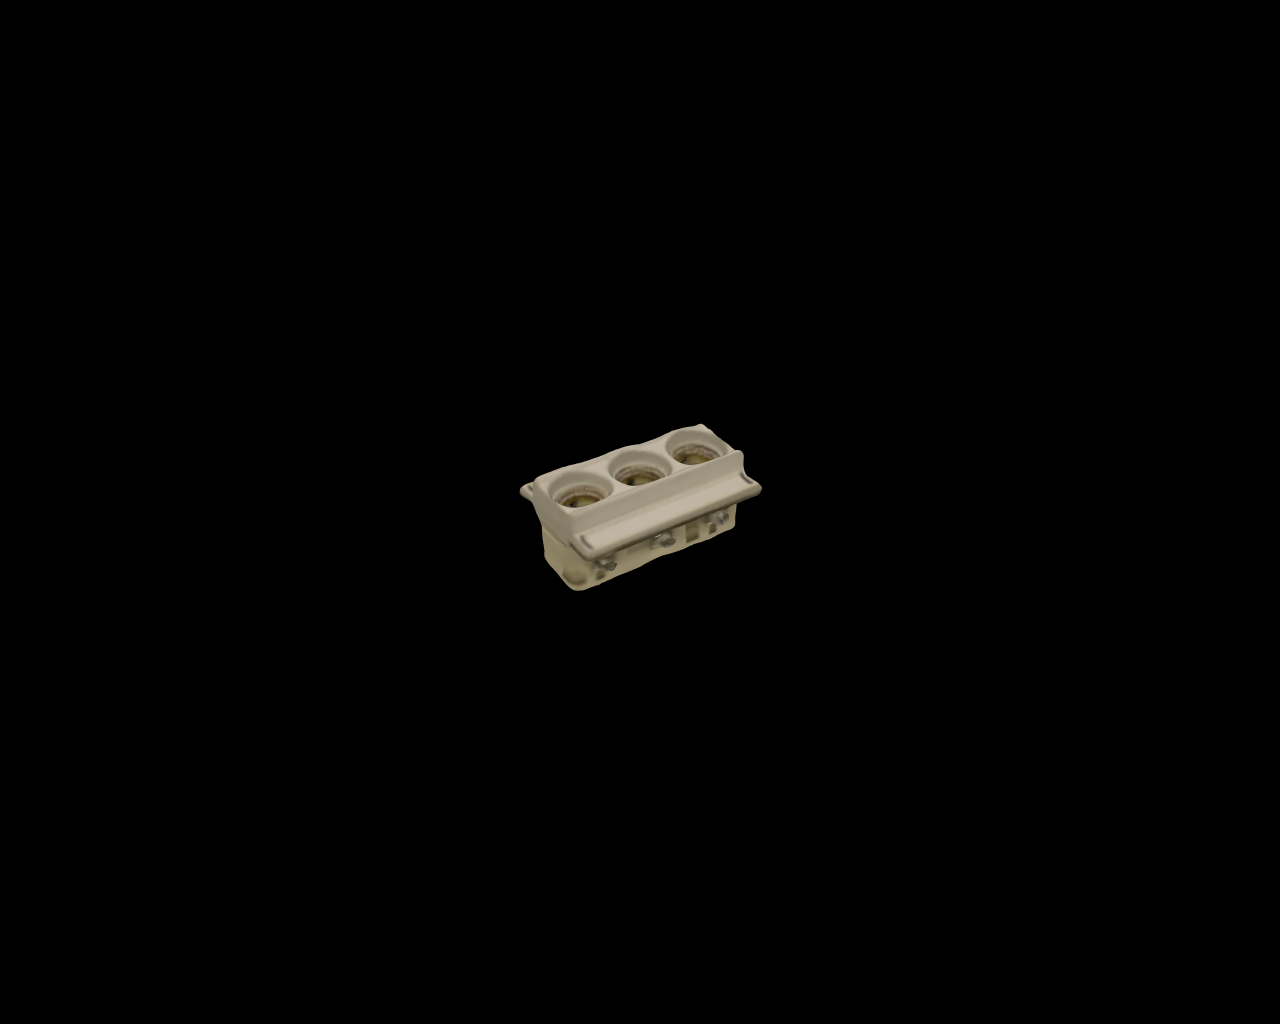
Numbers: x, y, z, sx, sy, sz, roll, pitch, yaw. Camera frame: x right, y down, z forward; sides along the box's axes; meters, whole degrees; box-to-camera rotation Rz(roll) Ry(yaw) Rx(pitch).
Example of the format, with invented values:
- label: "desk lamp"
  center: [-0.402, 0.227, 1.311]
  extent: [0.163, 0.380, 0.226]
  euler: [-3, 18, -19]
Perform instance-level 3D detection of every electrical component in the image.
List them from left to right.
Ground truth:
- label: "electrical component"
  center: [0.001, -0.003, 0.650]
  extent: [0.121, 0.063, 0.079]
  euler: [-21, 41, -26]
